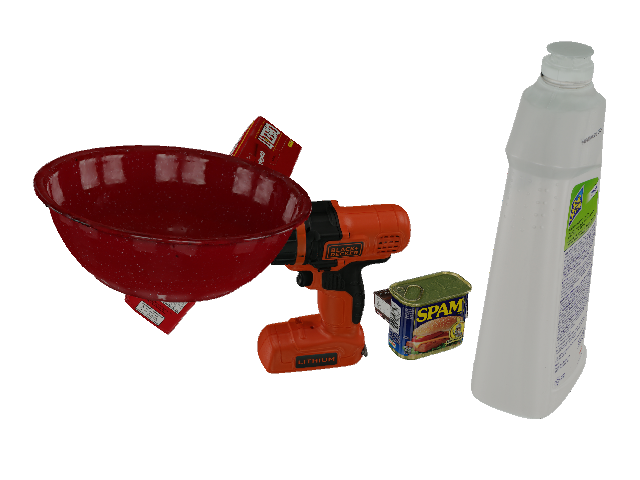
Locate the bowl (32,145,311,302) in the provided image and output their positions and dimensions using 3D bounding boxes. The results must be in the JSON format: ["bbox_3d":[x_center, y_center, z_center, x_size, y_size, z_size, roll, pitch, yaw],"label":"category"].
[{"bbox_3d":[-0.088,-0.007,0.632,0.162,0.055,0.162,7,21,-3],"label":"bowl"}]

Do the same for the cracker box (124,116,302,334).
[{"bbox_3d":[-0.120,-0.021,1.192,0.072,0.214,0.164,37,24,-10],"label":"cracker box"}]

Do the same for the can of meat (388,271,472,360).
[{"bbox_3d":[0.134,0.094,1.333,0.101,0.084,0.058,-12,30,-26],"label":"can of meat"}]

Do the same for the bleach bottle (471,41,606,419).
[{"bbox_3d":[0.151,-0.009,0.705,0.068,0.251,0.102,16,33,25],"label":"bleach bottle"}]

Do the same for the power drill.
[{"bbox_3d":[-0.016,0.045,0.998,0.184,0.188,0.057,-4,45,-12],"label":"power drill"}]

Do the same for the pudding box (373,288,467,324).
[{"bbox_3d":[0.147,0.094,1.568,0.113,0.039,0.090,-14,22,-19],"label":"pudding box"}]
